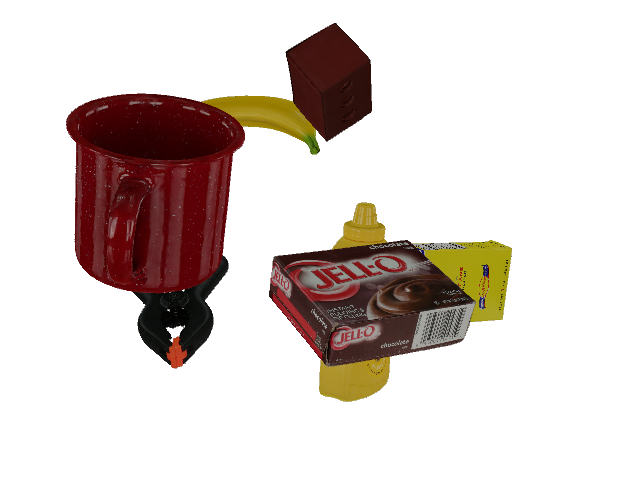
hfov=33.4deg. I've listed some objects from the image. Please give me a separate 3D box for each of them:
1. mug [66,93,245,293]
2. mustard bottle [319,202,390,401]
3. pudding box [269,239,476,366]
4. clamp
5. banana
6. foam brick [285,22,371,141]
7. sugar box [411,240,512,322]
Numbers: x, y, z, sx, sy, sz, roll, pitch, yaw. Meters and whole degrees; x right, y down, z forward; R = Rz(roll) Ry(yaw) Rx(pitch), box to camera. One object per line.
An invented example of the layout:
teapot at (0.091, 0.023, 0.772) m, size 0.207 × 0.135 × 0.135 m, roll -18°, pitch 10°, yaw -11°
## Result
mug at (-0.091, -0.019, 0.566) m, size 0.093 × 0.081 × 0.117 m, roll 8°, pitch 28°, yaw -1°
mustard bottle at (0.039, 0.057, 1.064) m, size 0.058 × 0.192 × 0.096 m, roll 11°, pitch 16°, yaw 31°
pudding box at (0.033, 0.040, 0.726) m, size 0.113 × 0.039 × 0.090 m, roll -5°, pitch 31°, yaw -29°
clamp at (-0.146, 0.068, 1.146) m, size 0.120 × 0.039 × 0.171 m, roll -15°, pitch 39°, yaw -8°
banana at (-0.086, -0.142, 1.247) m, size 0.198 × 0.037 × 0.069 m, roll 8°, pitch 41°, yaw 17°
foam brick at (0.008, -0.134, 0.904) m, size 0.053 × 0.051 × 0.078 m, roll -34°, pitch -24°, yaw -11°
sugar box at (0.140, 0.050, 1.246) m, size 0.175 × 0.093 × 0.048 m, roll -3°, pitch 14°, yaw -34°
